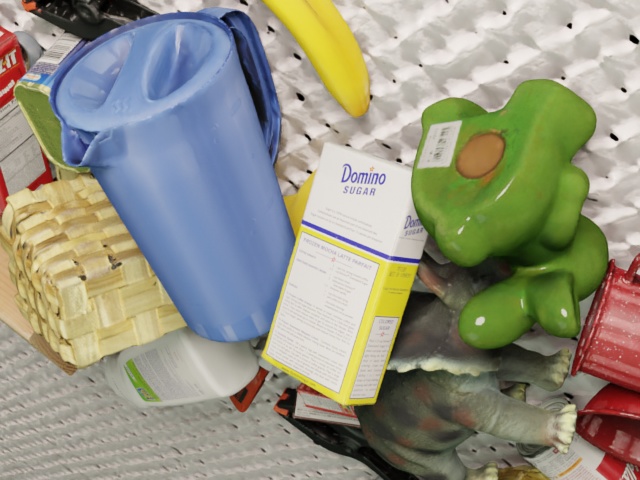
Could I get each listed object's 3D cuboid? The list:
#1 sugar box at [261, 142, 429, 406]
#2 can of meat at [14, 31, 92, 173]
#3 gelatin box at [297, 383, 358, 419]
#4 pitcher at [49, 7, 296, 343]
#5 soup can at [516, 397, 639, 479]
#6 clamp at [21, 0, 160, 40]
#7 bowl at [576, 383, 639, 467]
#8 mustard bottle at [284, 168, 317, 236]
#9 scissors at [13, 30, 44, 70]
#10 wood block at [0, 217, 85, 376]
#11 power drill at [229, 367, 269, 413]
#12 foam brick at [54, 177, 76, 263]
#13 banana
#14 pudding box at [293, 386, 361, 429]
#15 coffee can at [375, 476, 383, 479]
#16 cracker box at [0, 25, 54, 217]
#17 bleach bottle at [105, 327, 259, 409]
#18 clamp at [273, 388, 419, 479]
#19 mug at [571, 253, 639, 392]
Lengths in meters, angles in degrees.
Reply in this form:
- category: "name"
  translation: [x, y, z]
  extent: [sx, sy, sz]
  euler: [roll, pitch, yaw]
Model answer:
- category: "sugar box"
  translation: [0.023, 0.024, 0.794]
  extent: [0.093, 0.176, 0.048]
  euler: [24, -171, 38]
- category: "can of meat"
  translation: [-0.204, -0.120, 0.908]
  extent: [0.058, 0.083, 0.102]
  euler: [13, 142, 28]
- category: "gelatin box"
  translation: [0.032, 0.127, 1.030]
  extent: [0.073, 0.089, 0.030]
  euler: [7, 137, 36]
- category: "pitcher"
  translation: [-0.086, -0.045, 0.804]
  extent: [0.149, 0.145, 0.243]
  euler: [-20, 131, 1]
- category: "soup can"
  translation: [0.237, 0.200, 0.975]
  extent: [0.102, 0.068, 0.069]
  euler: [41, 147, -12]
- category: "clamp"
  translation: [-0.172, -0.195, 0.821]
  extent: [0.172, 0.039, 0.120]
  euler: [13, 142, 27]
- category: "bowl"
  translation: [0.286, 0.147, 0.853]
  extent: [0.162, 0.055, 0.162]
  euler: [21, 162, 7]
- category: "mustard bottle"
  translation: [-0.006, 0.001, 0.925]
  extent: [0.096, 0.058, 0.192]
  euler: [43, 147, -10]
- category: "scissors"
  translation: [-0.255, -0.116, 1.018]
  extent: [0.096, 0.016, 0.202]
  euler: [23, 147, 15]
- category: "wood block"
  translation: [-0.325, 0.050, 1.171]
  extent: [0.206, 0.090, 0.090]
  euler: [29, 162, 35]
- category: "power drill"
  translation: [-0.145, 0.116, 1.196]
  extent: [0.187, 0.057, 0.185]
  euler: [31, 148, 1]
- category: "foam brick"
  translation: [-0.263, -0.022, 1.116]
  extent: [0.078, 0.053, 0.051]
  euler: [43, 146, -17]
- category: "banana"
  translation: [-0.023, -0.164, 0.743]
  extent: [0.197, 0.037, 0.070]
  euler: [44, 163, -15]
- category: "pudding box"
  translation: [0.043, 0.174, 1.091]
  extent: [0.114, 0.039, 0.089]
  euler: [-1, 170, 34]
- category: "coffee can"
  translation: [0.107, 0.359, 1.265]
  extent: [0.140, 0.102, 0.103]
  euler: [33, 148, -2]
- category: "cracker box"
  translation: [-0.348, -0.134, 1.006]
  extent: [0.164, 0.072, 0.214]
  euler: [31, 149, 17]
- category: "bleach bottle"
  translation: [-0.166, 0.126, 1.123]
  extent: [0.251, 0.068, 0.102]
  euler: [-19, 104, 53]
- category: "clamp"
  translation: [0.046, 0.229, 1.204]
  extent: [0.210, 0.036, 0.164]
  euler: [19, 145, 23]
- category: "mug"
  translation: [0.240, 0.060, 0.777]
  extent: [0.081, 0.093, 0.117]
  euler: [19, 119, 11]
